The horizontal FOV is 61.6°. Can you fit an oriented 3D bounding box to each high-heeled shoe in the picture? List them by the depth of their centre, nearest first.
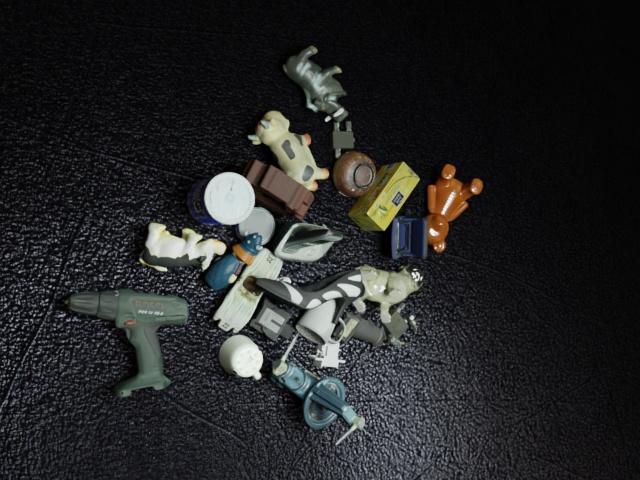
[{"bbox_3d":[-0.014,0.090,1.198,0.248,0.086,0.145,28,74,-25],"label":"high-heeled shoe"}]

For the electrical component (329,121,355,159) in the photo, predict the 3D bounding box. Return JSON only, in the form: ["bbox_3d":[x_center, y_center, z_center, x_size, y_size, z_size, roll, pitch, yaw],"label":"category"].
[{"bbox_3d":[0.055,-0.243,1.312,0.063,0.021,0.094,-3,92,-28],"label":"electrical component"}]

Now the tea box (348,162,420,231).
[{"bbox_3d":[0.157,-0.106,1.325,0.068,0.098,0.169,41,74,-21],"label":"tea box"}]

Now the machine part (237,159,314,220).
[{"bbox_3d":[-0.102,-0.106,1.152,0.179,0.179,0.056,33,79,-24],"label":"machine part"}]

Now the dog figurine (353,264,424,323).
[{"bbox_3d":[0.160,0.100,1.349,0.172,0.121,0.190,37,33,11],"label":"dog figurine"}]

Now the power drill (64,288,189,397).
[{"bbox_3d":[-0.379,0.199,1.069,0.232,0.086,0.207,-2,84,-30],"label":"power drill"}]

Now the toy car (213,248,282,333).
[{"bbox_3d":[-0.159,0.110,1.187,0.073,0.056,0.201,39,73,-22],"label":"toy car"}]

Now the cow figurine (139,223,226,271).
[{"bbox_3d":[-0.283,0.025,1.115,0.167,0.068,0.098,15,90,-24],"label":"cow figurine"}]

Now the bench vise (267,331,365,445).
[{"bbox_3d":[-0.001,0.341,1.182,0.129,0.241,0.223,-43,125,-24],"label":"bench vise"}]

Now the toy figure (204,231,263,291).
[{"bbox_3d":[-0.182,0.043,1.158,0.154,0.058,0.064,-42,92,-2],"label":"toy figure"}]

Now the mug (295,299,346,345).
[{"bbox_3d":[0.014,0.185,1.260,0.109,0.080,0.107,31,66,1],"label":"mug"}]

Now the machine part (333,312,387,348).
[{"bbox_3d":[0.101,0.224,1.325,0.139,0.039,0.084,22,104,-30],"label":"machine part"}]

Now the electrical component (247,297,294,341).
[{"bbox_3d":[-0.105,0.190,1.222,0.119,0.048,0.075,41,74,-20],"label":"electrical component"}]

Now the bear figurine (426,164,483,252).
[{"bbox_3d":[0.319,-0.077,1.398,0.120,0.132,0.196,29,72,-1],"label":"bear figurine"}]

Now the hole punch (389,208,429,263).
[{"bbox_3d":[0.206,-0.007,1.345,0.092,0.116,0.142,-3,95,-14],"label":"hole punch"}]

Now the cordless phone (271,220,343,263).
[{"bbox_3d":[-0.002,-0.003,1.182,0.146,0.184,0.088,12,76,-44],"label":"cordless phone"}]

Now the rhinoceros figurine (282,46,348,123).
[{"bbox_3d":[-0.003,-0.357,1.252,0.190,0.073,0.112,42,71,-21],"label":"rhinoceros figurine"}]

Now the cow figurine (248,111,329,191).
[{"bbox_3d":[-0.077,-0.199,1.194,0.127,0.085,0.195,-12,71,-49],"label":"cow figurine"}]

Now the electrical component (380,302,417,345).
[{"bbox_3d":[0.202,0.221,1.383,0.102,0.045,0.078,-38,109,-22],"label":"electrical component"}]
